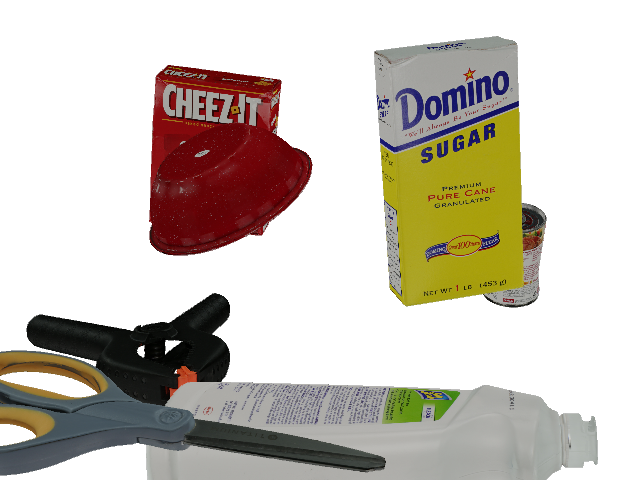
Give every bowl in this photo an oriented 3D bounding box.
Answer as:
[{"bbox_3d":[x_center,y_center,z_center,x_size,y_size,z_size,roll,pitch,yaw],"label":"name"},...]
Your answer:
[{"bbox_3d":[-0.091,-0.057,0.942,0.162,0.055,0.162,-21,29,12],"label":"bowl"}]

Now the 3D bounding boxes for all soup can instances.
[{"bbox_3d":[0.219,0.016,1.215,0.068,0.102,0.068,-2,30,1],"label":"soup can"}]

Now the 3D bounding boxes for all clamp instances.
[{"bbox_3d":[-0.115,0.079,0.794,0.164,0.036,0.210,-9,14,-27],"label":"clamp"}]

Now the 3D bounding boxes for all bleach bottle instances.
[{"bbox_3d":[0.033,0.122,0.624,0.251,0.068,0.102,-2,16,9],"label":"bleach bottle"}]

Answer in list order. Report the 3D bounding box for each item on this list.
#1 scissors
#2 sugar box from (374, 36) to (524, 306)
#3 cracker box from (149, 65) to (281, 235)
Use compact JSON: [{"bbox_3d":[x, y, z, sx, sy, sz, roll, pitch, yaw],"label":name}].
[{"bbox_3d":[-0.082,0.089,0.463,0.202,0.016,0.096,14,27,26],"label":"scissors"},{"bbox_3d":[0.091,-0.048,0.745,0.093,0.176,0.048,-9,21,-11],"label":"sugar box"},{"bbox_3d":[-0.147,-0.121,1.472,0.164,0.214,0.072,8,22,5],"label":"cracker box"}]
